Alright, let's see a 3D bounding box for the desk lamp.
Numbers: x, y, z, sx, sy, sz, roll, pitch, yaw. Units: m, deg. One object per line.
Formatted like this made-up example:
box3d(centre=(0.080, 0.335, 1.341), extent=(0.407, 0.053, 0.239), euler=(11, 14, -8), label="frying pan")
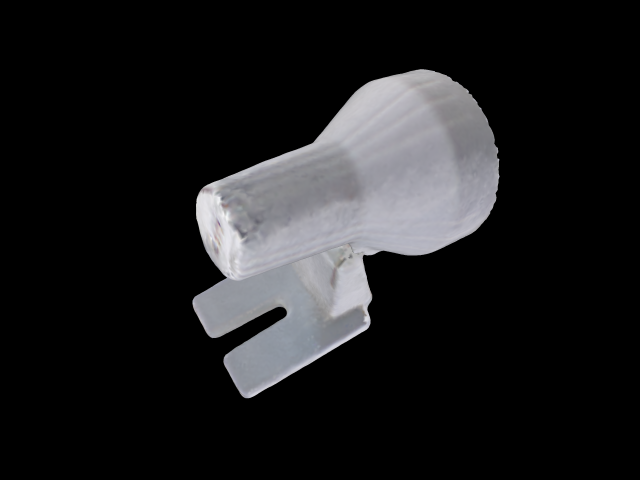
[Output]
box3d(centre=(0.004, 0.001, 0.400), extent=(0.203, 0.213, 0.117), euler=(-30, 67, -14), label="desk lamp")
